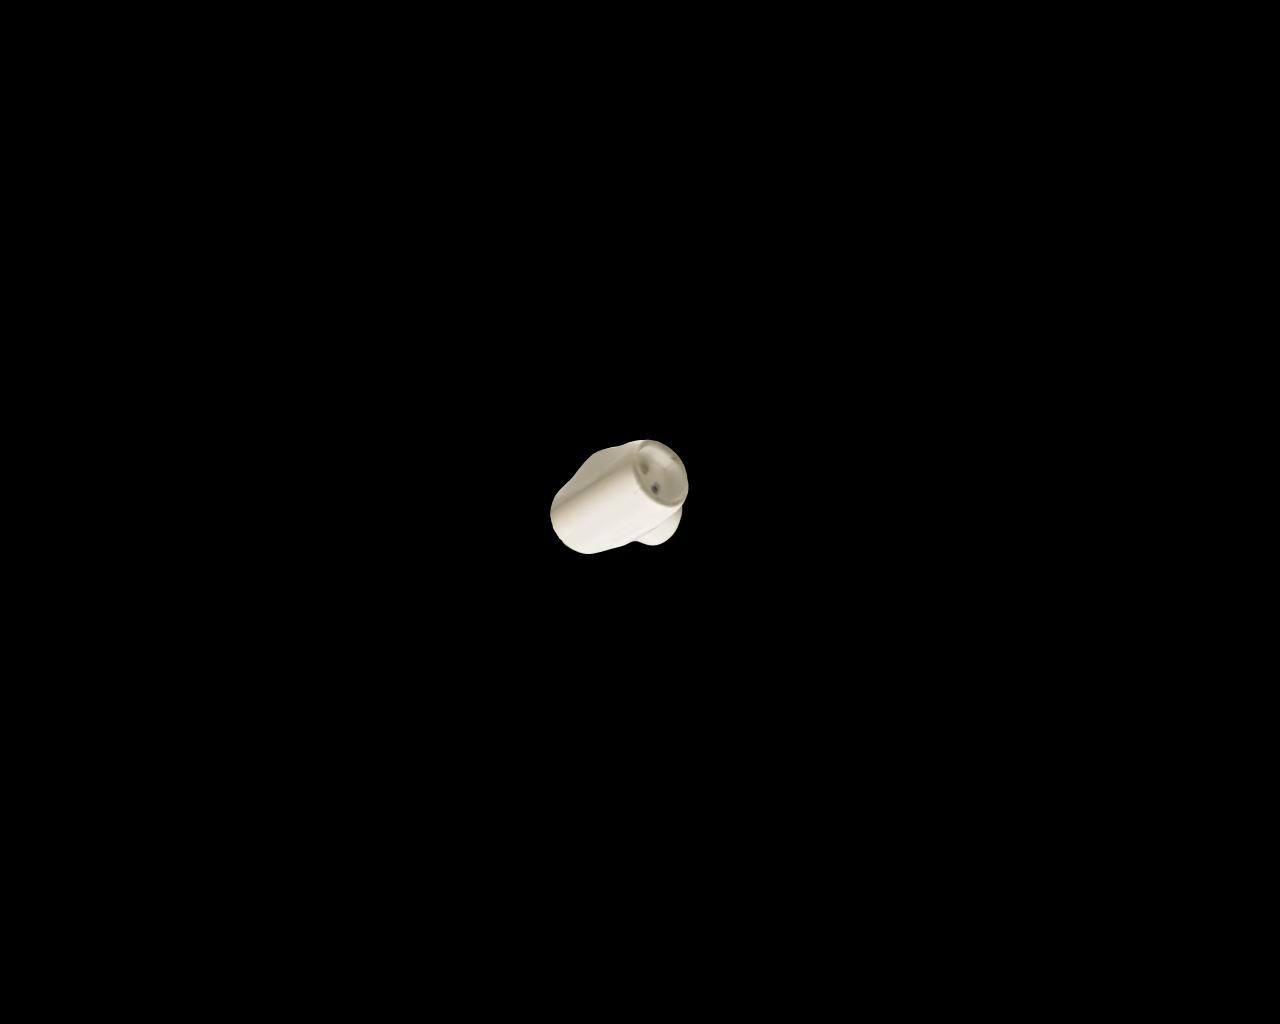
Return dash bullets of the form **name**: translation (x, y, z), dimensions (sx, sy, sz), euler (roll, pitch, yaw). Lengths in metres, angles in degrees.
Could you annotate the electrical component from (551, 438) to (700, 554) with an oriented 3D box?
- **electrical component**: translation (0.001, -0.003, 0.650), dimensions (0.079, 0.043, 0.077), euler (24, -38, -34)
